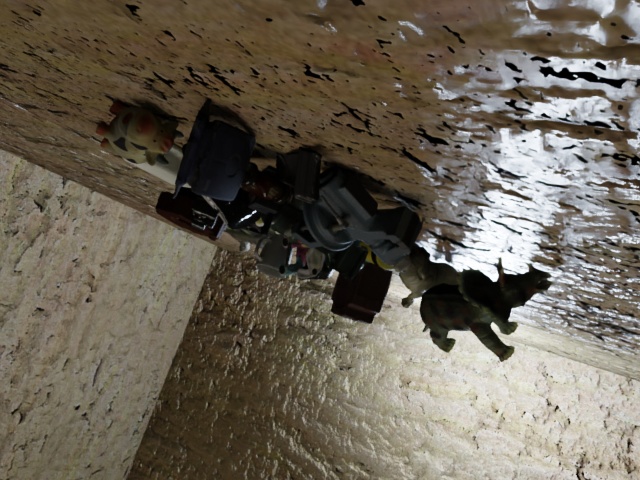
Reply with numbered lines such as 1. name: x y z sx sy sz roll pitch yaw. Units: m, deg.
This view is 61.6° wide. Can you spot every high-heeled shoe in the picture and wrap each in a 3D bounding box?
1. high-heeled shoe: -0.195 -0.106 1.083 0.145 0.086 0.248 52 -179 12

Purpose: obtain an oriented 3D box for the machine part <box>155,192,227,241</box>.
1. machine part: -0.317 -0.058 1.324 0.179 0.056 0.179 22 168 5

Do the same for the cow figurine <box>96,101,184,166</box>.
1. cow figurine: -0.308 -0.175 0.919 0.127 0.085 0.195 29 168 -16

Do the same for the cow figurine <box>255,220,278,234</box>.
1. cow figurine: -0.097 -0.058 1.244 0.098 0.068 0.167 8 170 34

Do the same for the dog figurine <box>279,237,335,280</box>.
1. dog figurine: 0.008 0.037 1.367 0.192 0.108 0.219 4 -176 36

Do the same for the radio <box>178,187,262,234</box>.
1. radio: -0.236 -0.085 1.364 0.230 0.073 0.131 20 167 15

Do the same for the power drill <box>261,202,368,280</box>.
1. power drill: -0.002 -0.003 1.096 0.208 0.086 0.231 38 -176 37

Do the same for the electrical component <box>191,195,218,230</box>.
1. electrical component: -0.236 -0.086 1.161 0.058 0.134 0.115 24 171 -8

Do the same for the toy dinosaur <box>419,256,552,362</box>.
1. toy dinosaur: 0.285 0.143 1.119 0.192 0.131 0.405 52 150 -11

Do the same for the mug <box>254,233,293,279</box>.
1. mug: -0.121 0.031 1.393 0.109 0.107 0.081 36 150 -31

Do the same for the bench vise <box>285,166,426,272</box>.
1. bench vise: 0.040 -0.021 0.892 0.223 0.129 0.241 34 148 -32

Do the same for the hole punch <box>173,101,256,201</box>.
1. hole punch: -0.151 -0.116 0.776 0.092 0.142 0.116 23 -174 -8

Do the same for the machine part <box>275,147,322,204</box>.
1. machine part: -0.031 -0.100 0.806 0.039 0.084 0.139 -6 -164 -21

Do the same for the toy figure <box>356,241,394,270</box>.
1. toy figure: 0.116 0.014 1.122 0.082 0.089 0.180 11 176 -36

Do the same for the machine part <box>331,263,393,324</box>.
1. machine part: 0.109 0.109 1.387 0.087 0.201 0.201 19 172 -11

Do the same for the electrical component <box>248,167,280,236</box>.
1. electrical component: -0.101 -0.070 0.990 0.048 0.119 0.075 22 174 -15

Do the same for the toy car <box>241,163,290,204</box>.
1. toy car: -0.133 -0.112 0.920 0.089 0.053 0.202 24 -176 -46

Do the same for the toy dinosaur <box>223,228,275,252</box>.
1. toy dinosaur: -0.170 -0.026 1.533 0.472 0.105 0.198 1 157 36

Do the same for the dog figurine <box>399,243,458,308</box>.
1. dog figurine: 0.251 0.070 1.206 0.172 0.121 0.190 -12 151 0
